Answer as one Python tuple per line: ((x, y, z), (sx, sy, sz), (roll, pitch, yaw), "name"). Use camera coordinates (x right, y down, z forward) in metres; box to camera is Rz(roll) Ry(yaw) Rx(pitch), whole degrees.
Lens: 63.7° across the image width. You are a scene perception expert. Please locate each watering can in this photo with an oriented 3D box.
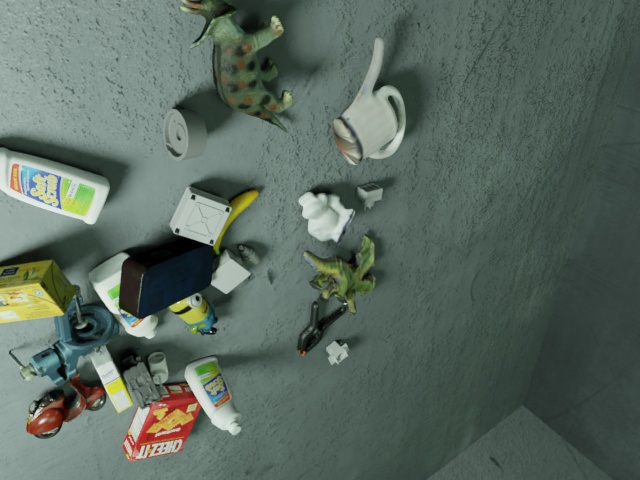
((0.126, -0.341, 1.366), (0.226, 0.105, 0.340), (-38, 136, -14), "watering can")

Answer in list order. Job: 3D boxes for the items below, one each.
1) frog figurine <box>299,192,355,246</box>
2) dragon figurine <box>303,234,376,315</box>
((0.004, -0.074, 1.464), (0.159, 0.125, 0.135), (28, 109, -11), "frog figurine")
((0.089, 0.082, 1.644), (0.247, 0.123, 0.401), (-54, 142, -23), "dragon figurine")
